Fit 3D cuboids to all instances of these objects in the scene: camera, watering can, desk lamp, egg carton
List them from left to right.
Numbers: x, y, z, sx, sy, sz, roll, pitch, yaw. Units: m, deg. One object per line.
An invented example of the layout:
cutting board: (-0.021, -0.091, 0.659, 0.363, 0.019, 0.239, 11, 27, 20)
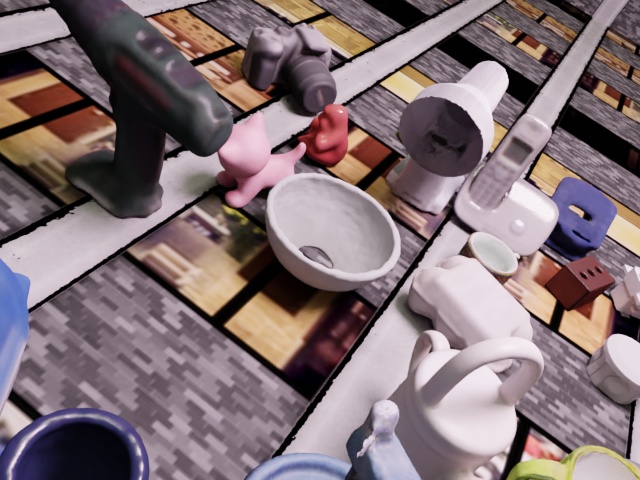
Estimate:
camera: (-0.034, -0.277, 0.916, 0.143, 0.100, 0.136, -1, 49, -30)
desk lamp: (0.179, -0.144, 0.814, 0.118, 0.213, 0.204, 36, 41, 8)
watering can: (0.122, 0.152, 0.495, 0.101, 0.194, 0.172, -10, 54, -36)
egg carton: (0.180, 0.088, 0.688, 0.107, 0.069, 0.150, -21, 60, -41)

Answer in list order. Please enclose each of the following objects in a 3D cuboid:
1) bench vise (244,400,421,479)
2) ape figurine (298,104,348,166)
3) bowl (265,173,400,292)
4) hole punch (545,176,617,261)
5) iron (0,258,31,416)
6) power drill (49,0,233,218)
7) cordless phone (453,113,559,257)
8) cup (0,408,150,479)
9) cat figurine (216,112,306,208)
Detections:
bench vise: (0.026, 0.210, 0.362, 0.122, 0.219, 0.207, -15, 57, -39)
ape figurine: (0.012, -0.157, 0.826, 0.076, 0.092, 0.078, 29, 41, 0)
bowl: (0.006, 0.002, 0.674, 0.168, 0.074, 0.167, 16, 42, -15)
hole punch: (0.413, -0.033, 0.926, 0.108, 0.091, 0.101, 34, 41, 6)
iron: (-0.276, 0.091, 0.374, 0.119, 0.141, 0.258, 13, 43, -18)
power drill: (-0.203, -0.134, 0.593, 0.229, 0.208, 0.076, 34, 41, 6)
cordless phone: (0.296, -0.079, 0.835, 0.147, 0.185, 0.094, 32, 41, 4)
cup: (-0.157, 0.182, 0.384, 0.117, 0.095, 0.092, 36, 41, 9)
cat figurine: (-0.076, -0.099, 0.698, 0.128, 0.117, 0.067, -3, 50, -32)
